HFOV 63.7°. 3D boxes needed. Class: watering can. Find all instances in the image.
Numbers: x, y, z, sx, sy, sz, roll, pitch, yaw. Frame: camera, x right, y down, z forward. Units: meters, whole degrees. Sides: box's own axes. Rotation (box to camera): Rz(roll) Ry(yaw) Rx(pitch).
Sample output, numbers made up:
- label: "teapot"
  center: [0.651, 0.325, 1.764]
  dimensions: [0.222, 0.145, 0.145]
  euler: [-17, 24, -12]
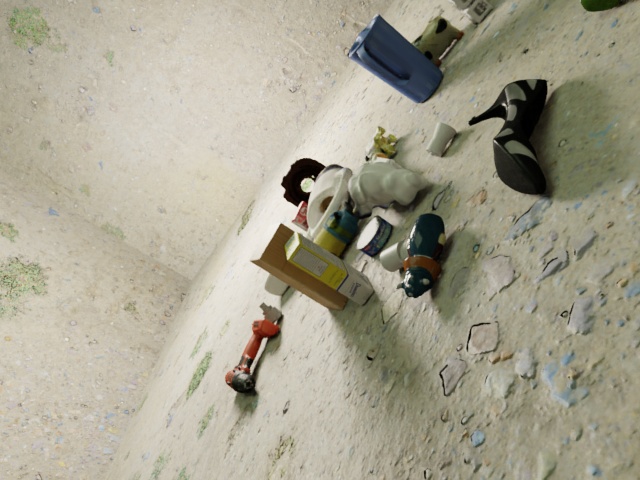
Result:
- label: "watering can"
  center: [0.004, -0.073, 1.451]
  dimensions: [0.341, 0.104, 0.229]
  euler: [-59, 11, 31]

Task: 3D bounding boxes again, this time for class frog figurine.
- label: "frog figurine"
  center: [0.139, -0.119, 1.071]
  dimensions: [0.157, 0.138, 0.124]
  euler: [-38, 60, 59]
